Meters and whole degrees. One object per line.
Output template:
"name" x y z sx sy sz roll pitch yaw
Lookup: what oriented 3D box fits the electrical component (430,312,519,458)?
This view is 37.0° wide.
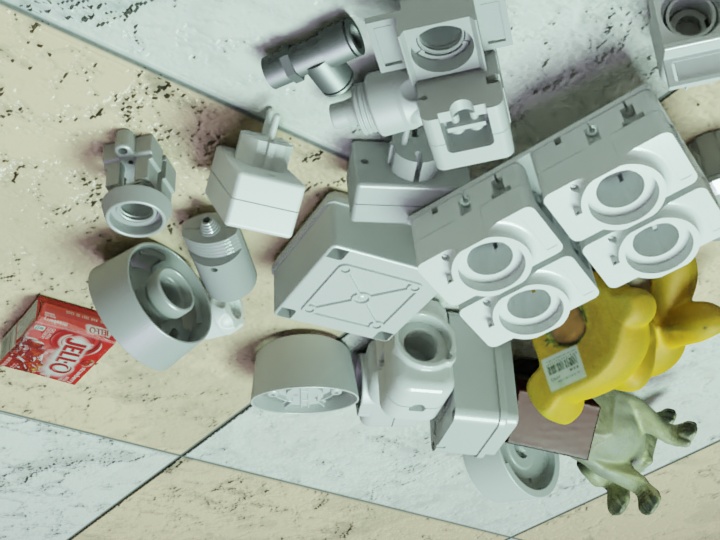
"electrical component" 0.099 0.102 0.959 0.057 0.113 0.078 7 144 -11

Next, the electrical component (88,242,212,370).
"electrical component" -0.166 0.029 0.846 0.064 0.099 0.099 -32 137 25

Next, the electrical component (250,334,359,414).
"electrical component" -0.051 0.103 0.989 0.099 0.064 0.099 -3 145 -2

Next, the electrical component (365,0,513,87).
"electrical component" 0.046 -0.149 0.634 0.081 0.063 0.042 -10 144 9

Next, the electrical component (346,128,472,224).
"electrical component" 0.037 -0.075 0.757 0.083 0.047 0.075 1 138 -9

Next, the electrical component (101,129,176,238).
"electrical component" -0.156 -0.057 0.755 0.048 0.055 0.066 -11 145 10

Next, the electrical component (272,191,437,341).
"electrical component" 0.000 0.000 0.852 0.109 0.056 0.108 15 142 -25

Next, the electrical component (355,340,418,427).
"electrical component" 0.028 0.107 1.011 0.059 0.053 0.095 2 145 -8

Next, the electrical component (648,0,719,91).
"electrical component" 0.238 -0.153 0.645 0.121 0.078 0.063 -11 167 10

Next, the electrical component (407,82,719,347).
"electrical component" 0.141 -0.028 0.734 0.186 0.060 0.105 -29 129 21

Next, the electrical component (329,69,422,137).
"electrical component" 0.011 -0.108 0.707 0.062 0.043 0.043 -13 144 15

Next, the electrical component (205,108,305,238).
"electrical component" -0.068 -0.072 0.734 0.047 0.083 0.075 12 104 -21

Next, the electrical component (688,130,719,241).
"electrical component" 0.270 -0.061 0.794 0.080 0.051 0.080 -3 145 -2

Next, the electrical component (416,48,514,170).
"electrical component" 0.064 -0.111 0.667 0.050 0.089 0.055 -11 144 10

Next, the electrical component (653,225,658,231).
"electrical component" 0.198 -0.040 0.813 0.057 0.058 0.078 -29 137 28

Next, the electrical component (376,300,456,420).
"electrical component" 0.048 0.074 0.928 0.054 0.095 0.059 6 144 -13

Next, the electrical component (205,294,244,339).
"electrical component" -0.132 0.038 0.905 0.062 0.043 0.043 -15 144 17

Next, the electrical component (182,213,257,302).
"electrical component" -0.109 -0.015 0.831 0.043 0.043 0.081 -7 145 4

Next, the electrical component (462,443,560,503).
"electrical component" 0.147 0.184 1.092 0.060 0.108 0.108 -25 141 37
